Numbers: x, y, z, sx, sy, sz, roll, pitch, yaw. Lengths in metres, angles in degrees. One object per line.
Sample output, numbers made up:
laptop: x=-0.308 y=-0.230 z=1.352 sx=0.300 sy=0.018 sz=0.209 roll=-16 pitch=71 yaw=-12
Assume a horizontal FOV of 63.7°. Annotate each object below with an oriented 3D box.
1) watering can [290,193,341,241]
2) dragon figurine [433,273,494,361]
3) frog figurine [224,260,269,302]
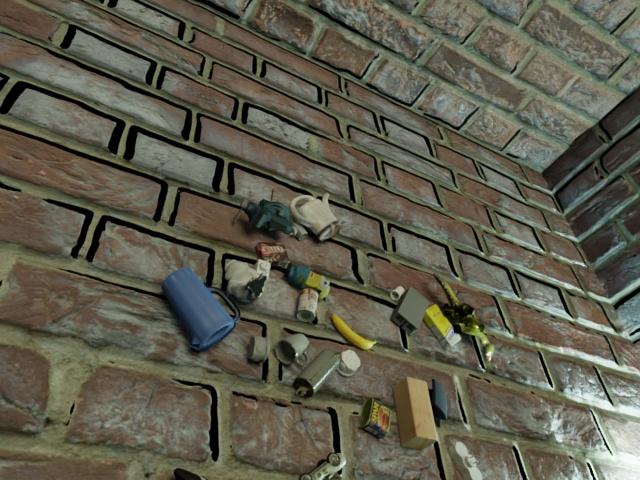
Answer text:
watering can: x=0.007 y=-0.111 z=2.197 sx=0.226 sy=0.102 sz=0.351 roll=49 pitch=31 yaw=12
dragon figurine: x=0.636 y=0.331 z=2.249 sx=0.240 sy=0.121 sz=0.418 roll=31 pitch=30 yaw=-56
frog figurine: x=-0.269 y=0.138 z=1.754 sx=0.160 sy=0.120 sz=0.140 roll=15 pitch=38 yaw=30
